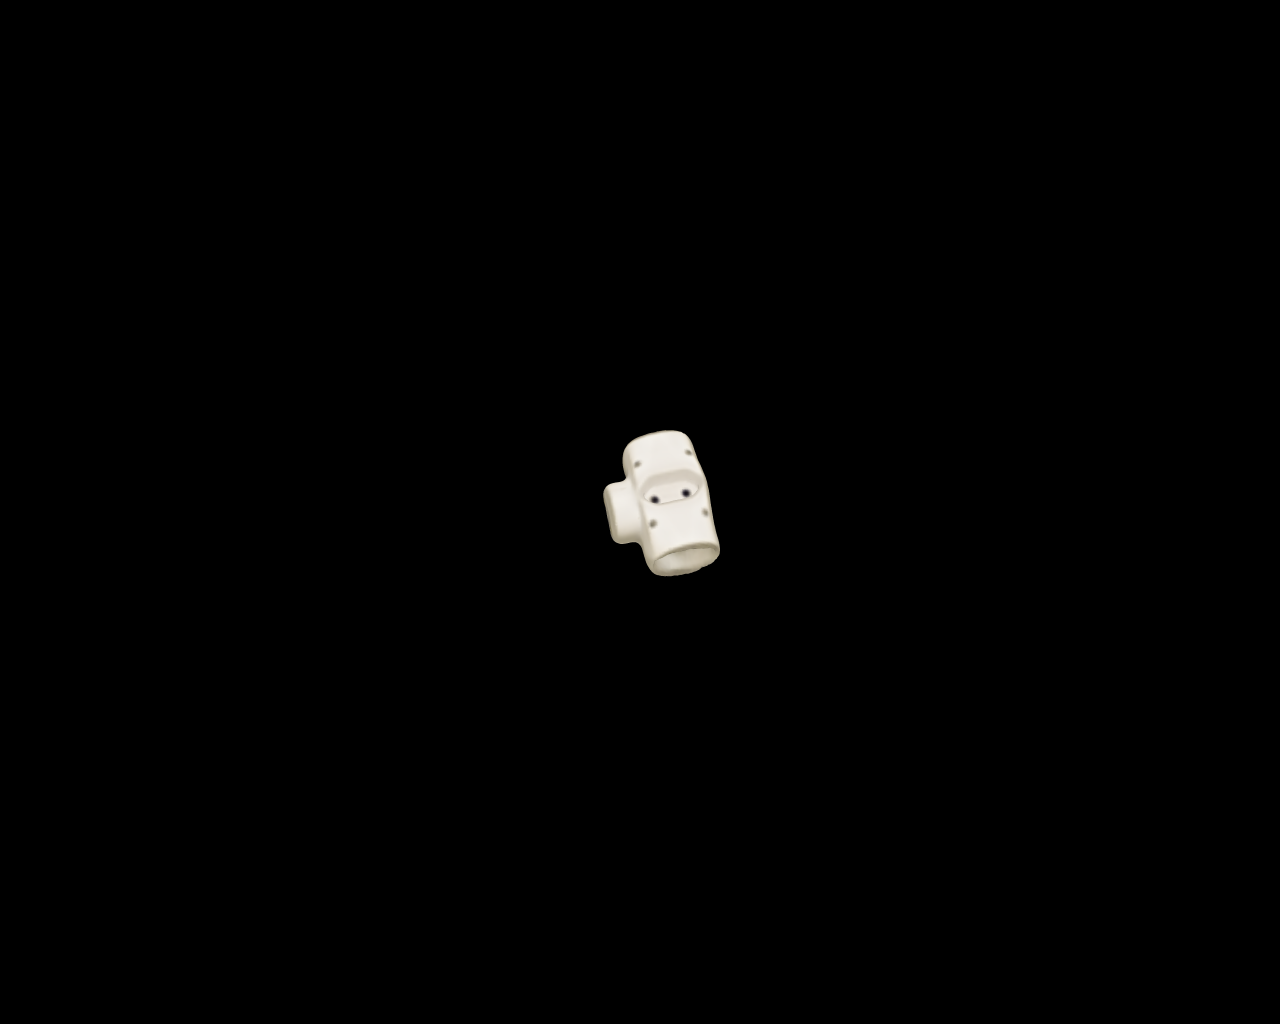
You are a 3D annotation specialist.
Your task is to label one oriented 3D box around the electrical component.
[{"bbox_3d":[0.001,-0.003,0.650,0.079,0.077,0.043,-11,-24,-5],"label":"electrical component"}]
